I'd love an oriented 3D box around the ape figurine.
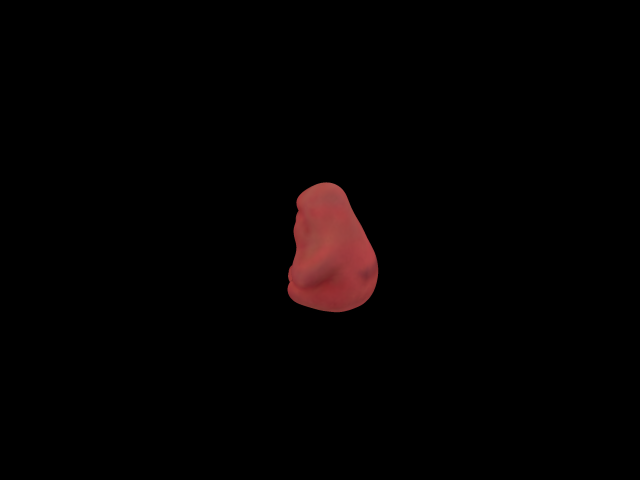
[{"bbox_3d":[0.004,0.001,0.400,0.076,0.092,0.078,17,36,25],"label":"ape figurine"}]
